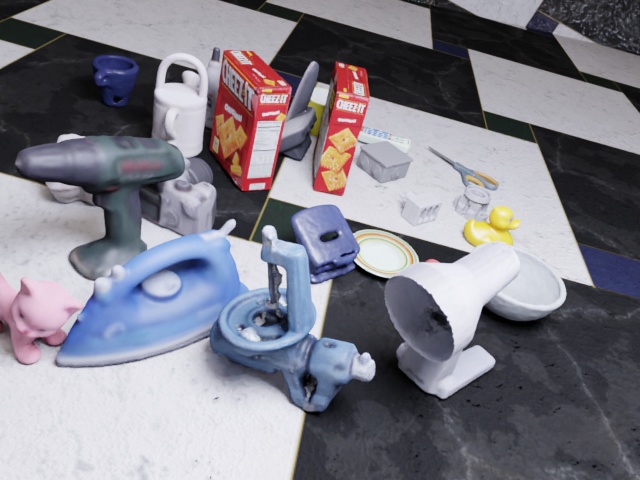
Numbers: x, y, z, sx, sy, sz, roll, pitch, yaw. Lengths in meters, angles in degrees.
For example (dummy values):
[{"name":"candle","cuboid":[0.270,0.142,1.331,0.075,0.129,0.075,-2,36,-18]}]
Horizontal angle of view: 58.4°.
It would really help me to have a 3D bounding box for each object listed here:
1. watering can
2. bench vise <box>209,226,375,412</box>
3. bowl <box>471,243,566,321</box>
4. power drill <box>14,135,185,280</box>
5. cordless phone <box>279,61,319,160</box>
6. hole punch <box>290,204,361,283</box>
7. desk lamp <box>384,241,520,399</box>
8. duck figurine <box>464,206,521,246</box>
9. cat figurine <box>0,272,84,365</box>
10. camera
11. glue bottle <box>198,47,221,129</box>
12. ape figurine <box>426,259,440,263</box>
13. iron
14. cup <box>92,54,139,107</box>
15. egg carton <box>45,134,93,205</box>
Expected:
[{"name":"watering can","cuboid":[-0.270,-0.269,1.106,0.101,0.194,0.172,-2,39,-23]},{"name":"bench vise","cuboid":[-0.025,0.090,0.696,0.207,0.220,0.121,14,35,-3]},{"name":"bowl","cuboid":[0.321,0.082,0.969,0.167,0.075,0.167,11,36,-8]},{"name":"power drill","cuboid":[-0.294,-0.052,0.790,0.075,0.208,0.230,36,40,26]},{"name":"cordless phone","cuboid":[-0.050,-0.278,1.213,0.094,0.185,0.147,15,35,-1]},{"name":"hole punch","cuboid":[0.009,0.003,0.937,0.109,0.091,0.100,-18,48,-39]},{"name":"desk lamp","cuboid":[0.172,0.104,0.761,0.204,0.213,0.117,-17,47,-38]},{"name":"duck figurine","cuboid":[0.339,-0.029,1.117,0.104,0.086,0.077,14,35,-4]},{"name":"cat figurine","cuboid":[-0.342,0.077,0.675,0.127,0.118,0.067,28,37,16]},{"name":"camera","cuboid":[-0.226,-0.091,0.962,0.143,0.101,0.137,25,36,13]},{"name":"glue bottle","cuboid":[-0.230,-0.325,1.214,0.078,0.173,0.037,25,36,12]},{"name":"ape figurine","cuboid":[0.171,0.071,0.910,0.076,0.092,0.077,-22,50,-41]},{"name":"iron","cuboid":[-0.209,0.060,0.731,0.118,0.141,0.259,39,41,28]},{"name":"cup","cuboid":[-0.435,-0.324,1.199,0.091,0.095,0.118,18,35,3]},{"name":"egg carton","cuboid":[-0.397,-0.122,0.964,0.107,0.069,0.150,3,37,-18]}]
